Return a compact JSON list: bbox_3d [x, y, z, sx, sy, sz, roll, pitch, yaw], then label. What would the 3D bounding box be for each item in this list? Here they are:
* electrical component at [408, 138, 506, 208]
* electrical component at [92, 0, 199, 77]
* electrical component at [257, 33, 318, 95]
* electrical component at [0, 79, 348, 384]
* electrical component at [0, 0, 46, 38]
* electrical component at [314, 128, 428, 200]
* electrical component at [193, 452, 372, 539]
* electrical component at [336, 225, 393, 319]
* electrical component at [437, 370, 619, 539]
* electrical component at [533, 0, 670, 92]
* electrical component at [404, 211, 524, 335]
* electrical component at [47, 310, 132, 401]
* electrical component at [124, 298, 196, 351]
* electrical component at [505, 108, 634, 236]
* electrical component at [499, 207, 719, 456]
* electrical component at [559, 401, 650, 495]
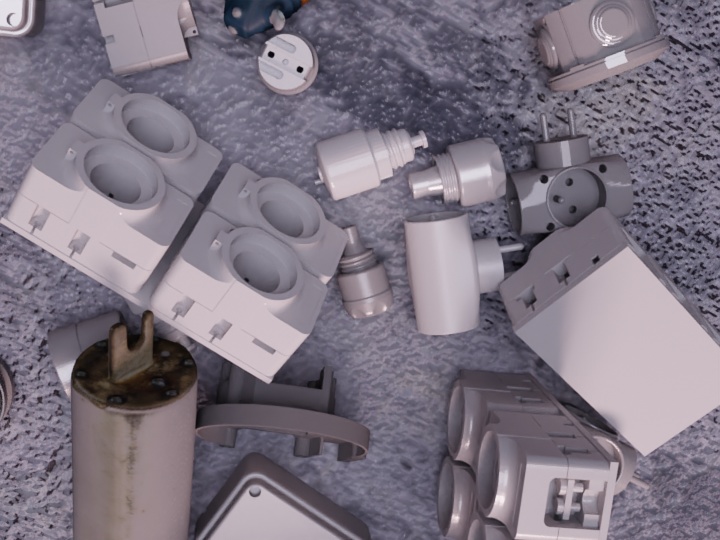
[{"bbox_3d":[0.064,-0.062,0.718,0.062,0.043,0.043,-13,101,-2],"label":"electrical component"},{"bbox_3d":[-0.137,-0.172,0.674,0.056,0.050,0.089,-15,101,-3],"label":"electrical component"},{"bbox_3d":[-0.047,-0.133,0.691,0.040,0.046,0.040,0,99,-2],"label":"electrical component"},{"bbox_3d":[-0.106,-0.029,0.666,0.186,0.105,0.060,32,129,-10],"label":"electrical component"},{"bbox_3d":[-0.252,-0.186,0.656,0.113,0.057,0.078,5,99,-7],"label":"electrical component"},{"bbox_3d":[0.006,-0.074,0.711,0.078,0.040,0.040,-19,101,-3],"label":"electrical component"},{"bbox_3d":[-0.052,0.190,0.742,0.113,0.057,0.078,36,94,-11],"label":"electrical component"},{"bbox_3d":[0.000,0.000,0.726,0.035,0.035,0.061,-16,99,-3],"label":"electrical component"},{"bbox_3d":[0.096,0.138,0.683,0.060,0.186,0.105,6,99,-7],"label":"electrical component"},{"bbox_3d":[0.155,-0.150,0.695,0.080,0.080,0.051,-21,96,-2],"label":"electrical component"},{"bbox_3d":[0.074,-0.001,0.729,0.079,0.043,0.077,-9,100,-4],"label":"electrical component"},{"bbox_3d":[-0.173,0.058,0.708,0.047,0.055,0.055,-21,101,-6],"label":"electrical component"},{"bbox_3d":[-0.132,0.019,0.712,0.040,0.040,0.078,-27,101,-1],"label":"electrical component"},{"bbox_3d":[0.138,-0.068,0.724,0.077,0.044,0.079,-11,101,-4],"label":"electrical component"},{"bbox_3d":[0.175,0.041,0.716,0.089,0.061,0.150,-39,118,17],"label":"electrical component"},{"bbox_3d":[0.164,0.130,0.744,0.079,0.077,0.044,27,96,-10],"label":"electrical component"}]
